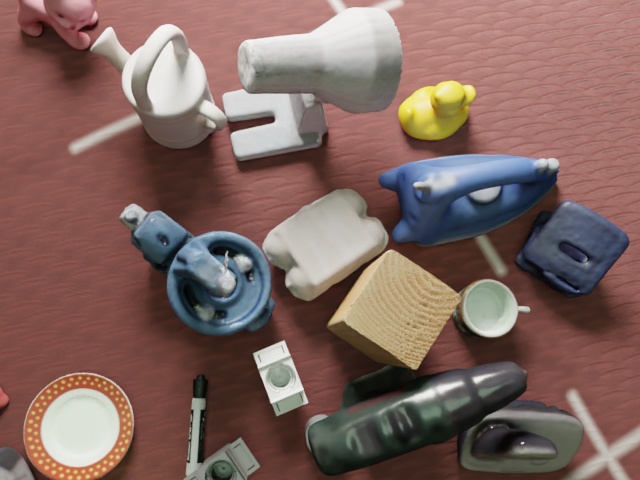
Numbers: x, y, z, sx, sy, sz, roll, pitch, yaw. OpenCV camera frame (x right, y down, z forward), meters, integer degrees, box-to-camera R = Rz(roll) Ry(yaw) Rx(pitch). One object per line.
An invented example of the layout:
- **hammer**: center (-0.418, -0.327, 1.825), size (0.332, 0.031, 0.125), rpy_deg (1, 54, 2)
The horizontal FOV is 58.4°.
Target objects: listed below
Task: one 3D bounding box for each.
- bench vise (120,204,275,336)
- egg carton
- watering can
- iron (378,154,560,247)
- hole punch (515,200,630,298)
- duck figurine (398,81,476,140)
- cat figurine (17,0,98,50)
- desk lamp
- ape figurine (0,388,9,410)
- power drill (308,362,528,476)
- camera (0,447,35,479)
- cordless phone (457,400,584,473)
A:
- **bench vise**: center (-0.149, 0.036, 0.648), size (0.207, 0.219, 0.121), rpy_deg (19, 79, -1)
- **egg carton**: center (0.007, 0.003, 0.743), size (0.150, 0.069, 0.107), rpy_deg (-35, 85, -9)
- **watering can**: center (-0.194, -0.191, 0.696), size (0.173, 0.194, 0.101), rpy_deg (10, 80, -3)
- **iron**: center (0.215, -0.073, 0.738), size (0.258, 0.141, 0.118), rpy_deg (-12, 81, -7)
- **hole punch**: center (0.333, 0.015, 0.758), size (0.108, 0.091, 0.101), rpy_deg (32, 79, 1)
- **duck figurine**: center (0.162, -0.184, 0.780), size (0.104, 0.086, 0.077), rpy_deg (-15, 82, -7)
- **cat figurine**: center (-0.342, -0.309, 0.742), size (0.128, 0.117, 0.067), rpy_deg (14, 79, -2)
- **desk lamp**: center (-0.019, -0.186, 0.700), size (0.203, 0.213, 0.118), rpy_deg (-13, 81, -7)
- **ape figurine**: center (-0.420, 0.182, 0.665), size (0.076, 0.092, 0.078), rpy_deg (-4, 81, -5)
- **power drill**: center (0.095, 0.188, 0.649), size (0.230, 0.208, 0.075), rpy_deg (-22, 82, -8)
- **camera**: center (-0.426, 0.275, 0.644), size (0.143, 0.100, 0.137), rpy_deg (-28, 84, -9)
- **cordless phone**: center (0.249, 0.239, 0.665), size (0.147, 0.185, 0.094), rpy_deg (1, 80, -4)
